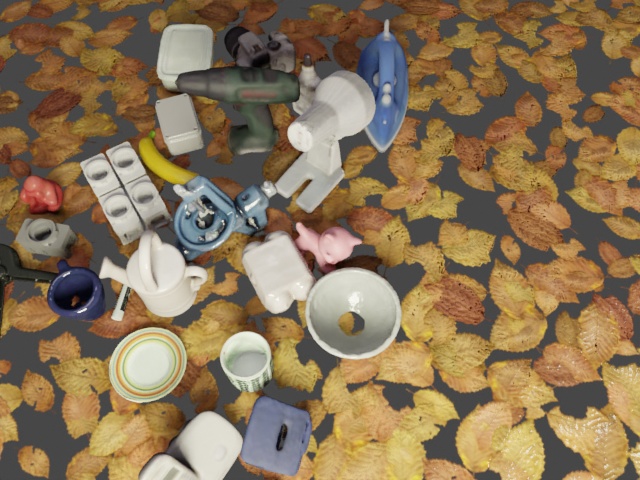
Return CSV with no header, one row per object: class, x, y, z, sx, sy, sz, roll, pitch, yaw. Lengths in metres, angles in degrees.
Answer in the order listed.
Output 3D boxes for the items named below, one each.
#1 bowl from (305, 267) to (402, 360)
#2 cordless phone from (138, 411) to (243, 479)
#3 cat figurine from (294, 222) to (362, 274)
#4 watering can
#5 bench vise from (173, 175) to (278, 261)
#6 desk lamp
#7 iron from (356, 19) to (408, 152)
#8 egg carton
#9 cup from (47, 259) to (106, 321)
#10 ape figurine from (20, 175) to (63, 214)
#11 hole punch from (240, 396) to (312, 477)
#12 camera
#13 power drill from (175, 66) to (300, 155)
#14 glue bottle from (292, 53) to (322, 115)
bowl,0.058,0.137,1.008,0.167,0.075,0.167,0,63,0
cordless phone,-0.194,0.321,0.850,0.094,0.185,0.148,30,67,14
cat figurine,0.010,0.004,1.052,0.127,0.118,0.067,27,66,13
watering can,-0.286,0.056,0.981,0.173,0.194,0.101,-19,64,-10
bench vise,-0.184,-0.071,1.032,0.121,0.220,0.208,37,69,17
desk lamp,0.006,-0.191,1.098,0.117,0.213,0.203,33,67,16
iron,0.137,-0.331,1.210,0.118,0.141,0.258,1,63,1
egg carton,-0.077,0.057,1.051,0.107,0.069,0.150,-26,66,-13
cup,-0.425,0.096,1.015,0.092,0.095,0.117,-30,67,-14
ape figurine,-0.545,-0.094,1.114,0.077,0.092,0.076,33,68,16
hole punch,-0.067,0.310,0.909,0.101,0.091,0.109,12,63,6
camera,-0.144,-0.429,1.282,0.143,0.101,0.136,-30,67,-14
power drill,-0.152,-0.262,1.136,0.229,0.208,0.075,-9,63,-4
glue bottle,-0.023,-0.319,1.186,0.078,0.173,0.037,35,68,16
